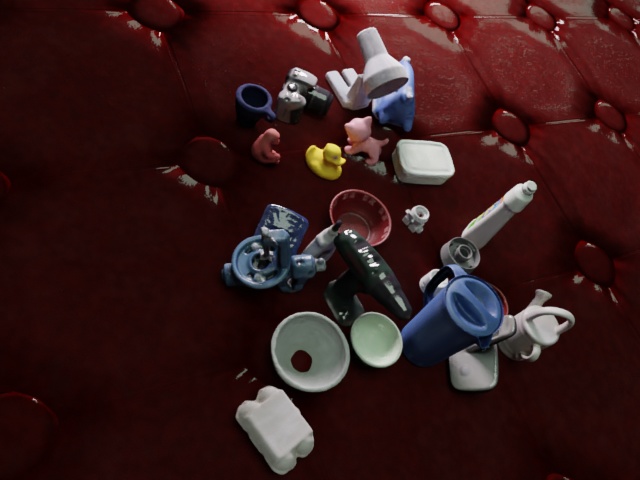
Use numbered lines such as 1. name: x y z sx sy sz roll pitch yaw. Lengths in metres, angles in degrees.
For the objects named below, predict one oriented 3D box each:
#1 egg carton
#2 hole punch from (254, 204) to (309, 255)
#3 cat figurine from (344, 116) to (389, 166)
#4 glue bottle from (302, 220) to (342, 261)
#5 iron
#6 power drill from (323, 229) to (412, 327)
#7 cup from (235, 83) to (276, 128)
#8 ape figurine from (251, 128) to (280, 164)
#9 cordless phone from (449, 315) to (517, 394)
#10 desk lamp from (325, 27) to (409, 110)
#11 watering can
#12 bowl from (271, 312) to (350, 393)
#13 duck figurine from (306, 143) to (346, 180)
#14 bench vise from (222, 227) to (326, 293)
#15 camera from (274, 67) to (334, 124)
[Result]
1. egg carton: -0.082 0.354 1.074 0.107 0.069 0.150 -32 77 -34
2. hole punch: -0.089 -0.011 1.275 0.109 0.091 0.101 23 55 -8
3. cat figurine: 0.118 -0.270 1.499 0.128 0.117 0.067 24 55 -8
4. glue bottle: 0.012 0.004 1.257 0.078 0.173 0.037 -24 72 -32
5. iron: 0.228 -0.441 1.633 0.119 0.141 0.258 13 57 -15
6. power drill: 0.089 0.101 1.210 0.076 0.208 0.229 -20 70 -31
7. cup: -0.163 -0.317 1.425 0.117 0.095 0.092 42 54 5
8. ape figurine: -0.124 -0.233 1.393 0.076 0.092 0.078 8 58 -18
9. cordless phone: 0.362 0.248 1.250 0.094 0.185 0.147 13 57 -14
10. desk lamp: 0.127 -0.449 1.551 0.118 0.213 0.203 -19 69 -30
11. watering can: 0.504 0.197 1.334 0.101 0.194 0.173 6 59 -19
12. bowl: -0.028 0.236 1.163 0.168 0.074 0.167 10 58 -17
13. duck figurine: 0.018 -0.210 1.442 0.104 0.086 0.078 37 54 2
14. bench vise: -0.084 0.027 1.175 0.208 0.219 0.121 -15 67 -29
15. camera: -0.036 -0.378 1.510 0.137 0.100 0.143 22 55 -9
